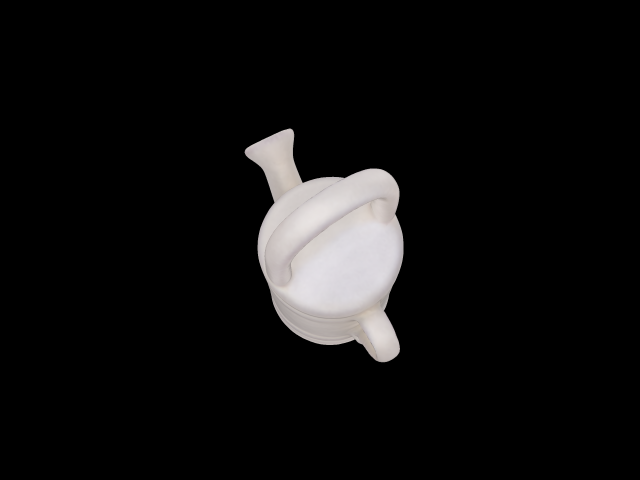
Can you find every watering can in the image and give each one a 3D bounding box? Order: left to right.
[{"bbox_3d":[0.002,0.003,0.400,0.172,0.194,0.101,37,75,12],"label":"watering can"}]
